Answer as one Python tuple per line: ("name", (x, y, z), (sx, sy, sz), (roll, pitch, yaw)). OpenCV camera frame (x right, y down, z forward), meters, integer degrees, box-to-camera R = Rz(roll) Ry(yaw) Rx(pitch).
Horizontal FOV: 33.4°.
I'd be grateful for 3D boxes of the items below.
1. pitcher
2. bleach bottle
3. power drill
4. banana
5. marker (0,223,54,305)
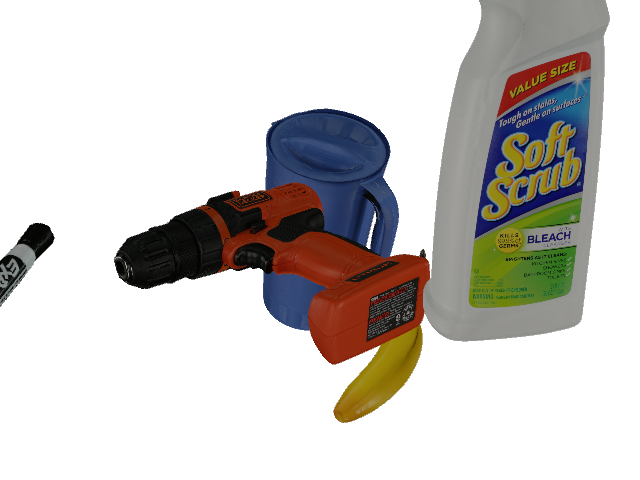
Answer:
("pitcher", (0.003, -0.011, 1.196), (0.145, 0.243, 0.149), (5, 40, -2))
("bleach bottle", (0.113, -0.065, 0.628), (0.102, 0.251, 0.068), (-5, 27, -6))
("power drill", (-0.030, 0.019, 0.772), (0.184, 0.057, 0.188), (-22, 37, -37))
("banana", (0.060, 0.108, 0.987), (0.070, 0.037, 0.197), (-24, 16, 18))
("marker", (-0.198, 0.026, 0.658), (0.020, 0.020, 0.121), (0, 34, 19))
